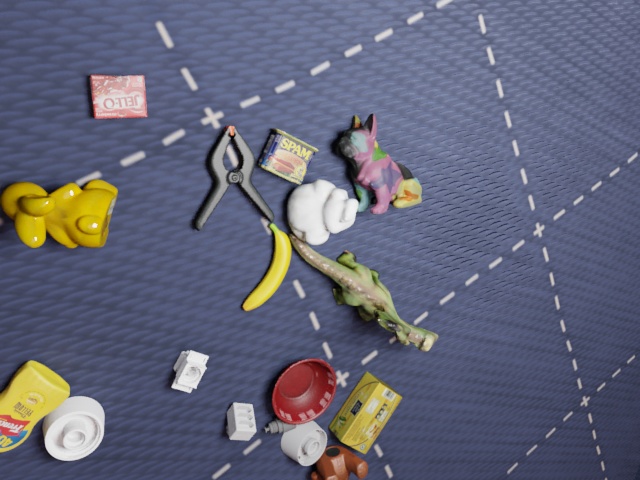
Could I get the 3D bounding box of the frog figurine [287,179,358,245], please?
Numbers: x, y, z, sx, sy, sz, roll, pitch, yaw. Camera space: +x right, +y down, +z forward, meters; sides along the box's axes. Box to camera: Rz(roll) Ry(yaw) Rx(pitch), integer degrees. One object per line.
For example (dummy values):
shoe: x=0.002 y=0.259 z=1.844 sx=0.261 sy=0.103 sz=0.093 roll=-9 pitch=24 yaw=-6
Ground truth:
frog figurine: x=0.003 y=-0.054 z=1.063 sx=0.122 sy=0.161 sz=0.137 roll=15 pitch=96 yaw=-27

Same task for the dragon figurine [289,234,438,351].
dragon figurine: x=0.112 y=0.132 z=1.120 sx=0.405 sy=0.246 sz=0.122 roll=34 pitch=91 yaw=-31
